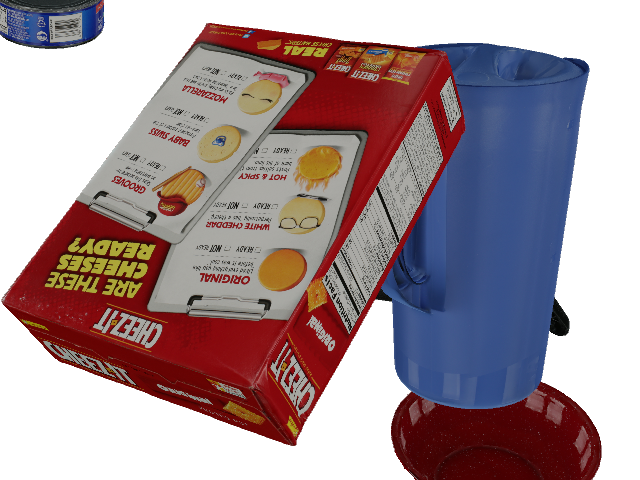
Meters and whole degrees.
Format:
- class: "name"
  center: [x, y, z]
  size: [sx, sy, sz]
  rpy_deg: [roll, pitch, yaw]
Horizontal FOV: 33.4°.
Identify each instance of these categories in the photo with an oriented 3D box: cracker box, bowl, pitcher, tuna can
- class: "cracker box"
  center: [-0.039, -0.015, 0.575]
  size: [0.164, 0.213, 0.072]
  rpy_deg: [14, -30, 31]
- class: "bowl"
  center: [0.135, 0.172, 0.840]
  size: [0.162, 0.055, 0.162]
  rpy_deg: [0, 32, 0]
- class: "pitcher"
  center: [0.100, -0.008, 0.734]
  size: [0.149, 0.243, 0.145]
  rpy_deg: [-1, 21, -1]
- class: "tuna can"
  center: [-0.209, -0.180, 0.821]
  size: [0.086, 0.034, 0.086]
  rpy_deg: [5, 35, -4]

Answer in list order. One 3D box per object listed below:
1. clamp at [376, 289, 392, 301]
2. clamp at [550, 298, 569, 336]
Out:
- class: "clamp"
  center: [-0.041, 0.012, 0.918]
  size: [0.210, 0.036, 0.164]
  rpy_deg: [-7, 31, -9]
- class: "clamp"
  center: [0.175, 0.032, 1.018]
  size: [0.039, 0.171, 0.120]
  rpy_deg: [-16, 7, 46]
